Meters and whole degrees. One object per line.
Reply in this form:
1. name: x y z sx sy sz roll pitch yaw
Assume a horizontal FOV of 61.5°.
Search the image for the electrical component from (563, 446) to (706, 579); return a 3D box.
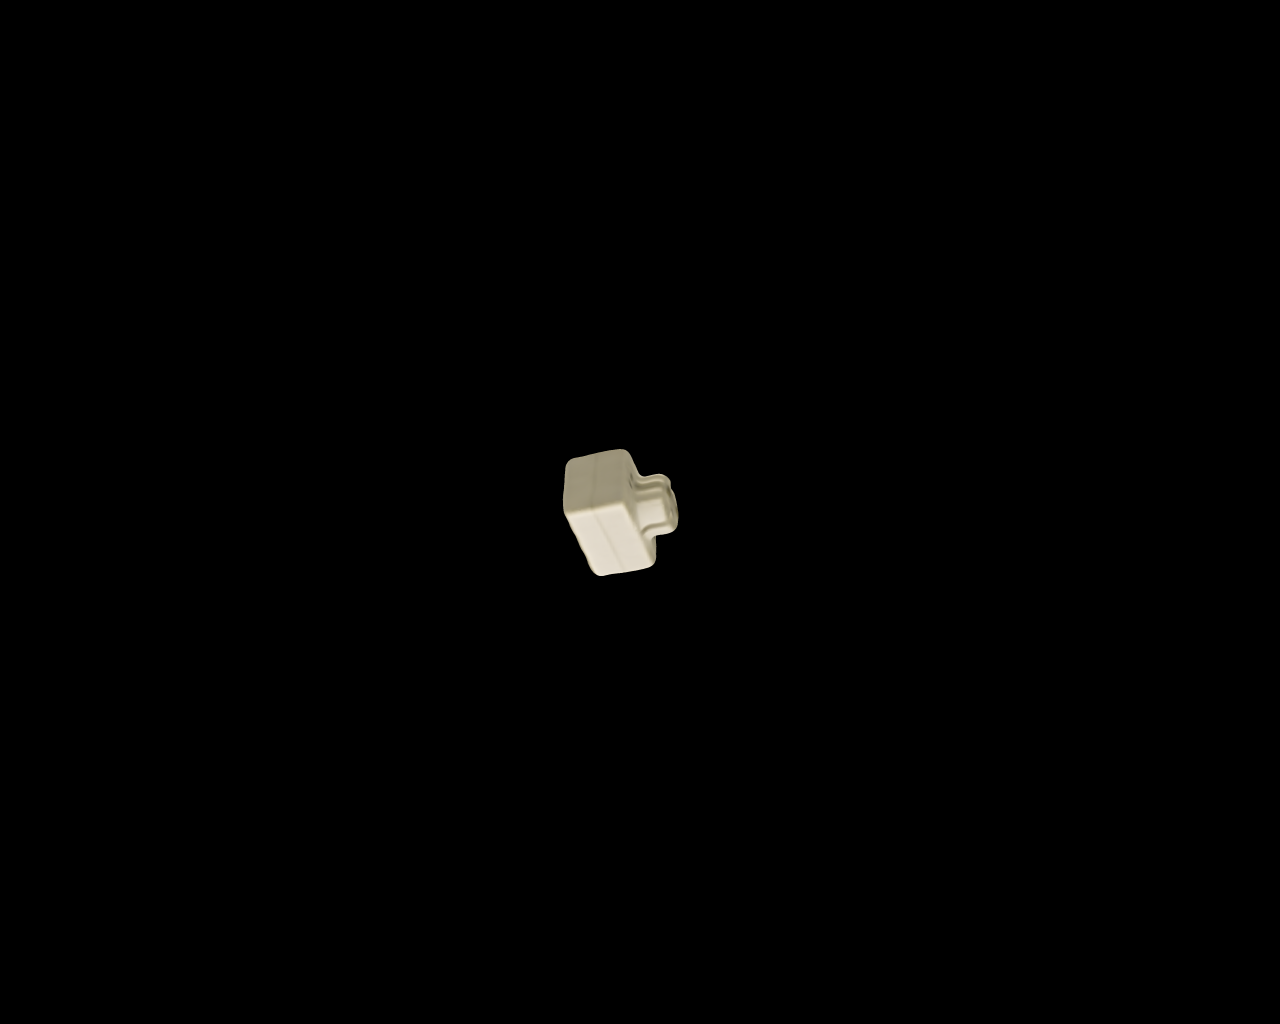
1. electrical component: 0.001 -0.003 0.650 0.077 0.047 0.065 -11 -43 12
